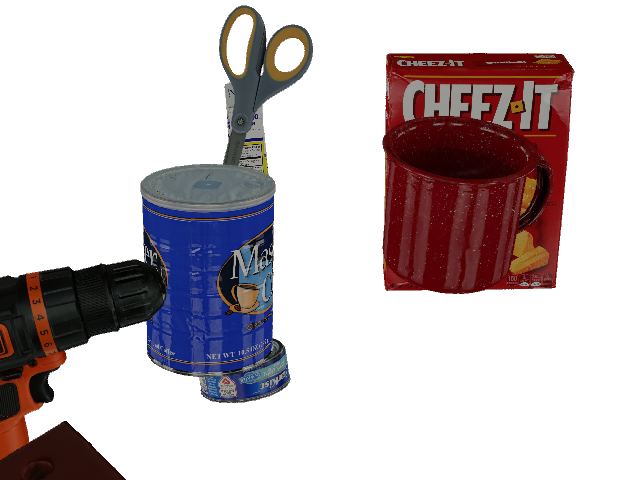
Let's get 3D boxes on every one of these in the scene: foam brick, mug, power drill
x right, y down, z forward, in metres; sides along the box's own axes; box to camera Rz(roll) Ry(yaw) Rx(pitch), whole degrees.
[{"bbox_3d":[-0.111,0.132,0.481,0.052,0.051,0.078,-31,44,-31],"label":"foam brick"},{"bbox_3d":[0.092,-0.023,0.660,0.117,0.081,0.093,-12,33,-24],"label":"mug"},{"bbox_3d":[-0.177,0.107,0.690,0.184,0.188,0.057,-12,26,-9],"label":"power drill"}]

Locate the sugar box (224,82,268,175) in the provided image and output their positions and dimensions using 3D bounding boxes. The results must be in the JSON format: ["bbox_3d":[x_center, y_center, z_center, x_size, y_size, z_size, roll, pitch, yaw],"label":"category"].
[{"bbox_3d":[-0.086,-0.092,1.265,0.048,0.176,0.093,-8,26,-4],"label":"sugar box"}]

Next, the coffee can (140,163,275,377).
[{"bbox_3d":[-0.087,0.021,0.835,0.103,0.140,0.103,1,20,-1],"label":"coffee can"}]

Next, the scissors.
[{"bbox_3d":[-0.054,-0.117,0.987,0.096,0.202,0.016,-1,-2,6],"label":"scissors"}]

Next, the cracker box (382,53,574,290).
[{"bbox_3d":[0.140,-0.061,0.984,0.164,0.214,0.072,0,22,1],"label":"cracker box"}]

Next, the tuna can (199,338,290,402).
[{"bbox_3d":[-0.073,0.120,1.005,0.086,0.034,0.086,-7,15,2],"label":"tuna can"}]
